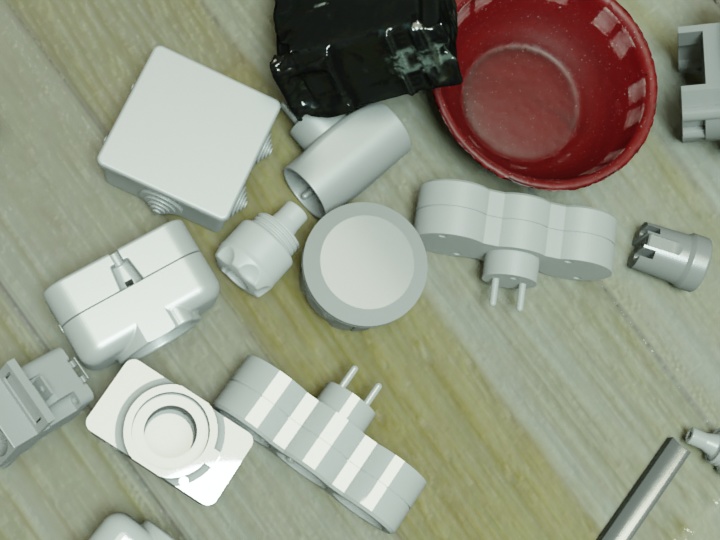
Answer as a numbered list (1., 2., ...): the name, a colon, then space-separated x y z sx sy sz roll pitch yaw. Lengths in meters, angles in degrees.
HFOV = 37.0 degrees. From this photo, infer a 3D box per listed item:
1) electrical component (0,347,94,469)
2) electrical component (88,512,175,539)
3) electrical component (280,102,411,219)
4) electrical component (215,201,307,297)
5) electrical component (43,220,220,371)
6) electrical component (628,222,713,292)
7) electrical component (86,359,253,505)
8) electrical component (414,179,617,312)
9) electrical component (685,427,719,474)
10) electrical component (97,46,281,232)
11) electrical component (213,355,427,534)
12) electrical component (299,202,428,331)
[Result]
1. electrical component: -0.196 0.079 0.631 0.064 0.081 0.042 -33 86 -45
2. electrical component: -0.122 0.187 0.632 0.095 0.053 0.059 38 74 -1
3. electrical component: -0.020 -0.087 0.717 0.077 0.043 0.079 -40 88 -16
4. electrical component: -0.060 -0.017 0.694 0.043 0.043 0.062 41 73 0
5. electrical component: -0.138 0.019 0.665 0.095 0.053 0.059 -30 85 -16
6. electrical component: 0.216 -0.010 0.750 0.046 0.040 0.040 18 75 0
7. electrical component: -0.115 0.099 0.651 0.089 0.055 0.050 34 74 -3
8. electrical component: 0.102 -0.009 0.719 0.138 0.052 0.073 11 76 -9
9. electrical component: 0.251 0.124 0.730 0.061 0.035 0.035 23 75 -3
10. electrical component: -0.110 -0.082 0.695 0.100 0.048 0.099 25 75 -5
11. electrical component: -0.015 0.095 0.674 0.138 0.052 0.073 36 74 -2
12. electrical component: 0.000 0.000 0.698 0.080 0.051 0.080 2 78 -11
